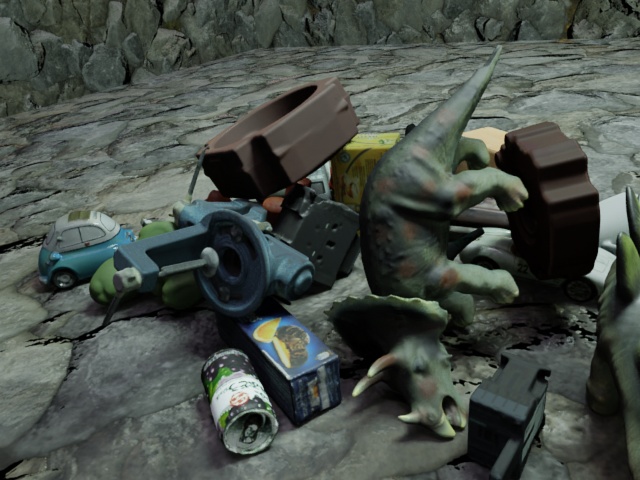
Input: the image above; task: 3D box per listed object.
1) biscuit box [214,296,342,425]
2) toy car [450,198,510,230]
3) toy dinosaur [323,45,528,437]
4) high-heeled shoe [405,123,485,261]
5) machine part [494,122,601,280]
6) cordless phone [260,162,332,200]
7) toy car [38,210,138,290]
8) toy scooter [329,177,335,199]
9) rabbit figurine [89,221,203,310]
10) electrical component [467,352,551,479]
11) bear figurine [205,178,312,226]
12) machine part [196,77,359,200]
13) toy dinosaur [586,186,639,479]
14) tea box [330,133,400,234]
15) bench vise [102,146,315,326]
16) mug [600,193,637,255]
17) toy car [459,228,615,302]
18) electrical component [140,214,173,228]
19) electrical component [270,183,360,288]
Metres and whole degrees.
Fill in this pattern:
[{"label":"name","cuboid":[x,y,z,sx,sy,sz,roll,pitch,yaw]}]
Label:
[{"label":"biscuit box","cuboid":[-0.055,0.115,0.603,0.059,0.062,0.203,-20,30,-27]},{"label":"toy car","cuboid":[0.240,-0.037,0.801,0.202,0.053,0.089,7,-8,30]},{"label":"toy dinosaur","cuboid":[0.105,-0.016,0.570,0.192,0.404,0.131,3,-5,-22]},{"label":"high-heeled shoe","cuboid":[0.128,-0.047,0.759,0.145,0.086,0.249,-31,52,16]},{"label":"machine part","cuboid":[0.252,-0.042,0.608,0.056,0.179,0.179,-13,26,5]},{"label":"cordless phone","cuboid":[-0.050,-0.093,0.926,0.147,0.088,0.184,-10,43,-1]},{"label":"toy car","cuboid":[-0.378,0.006,0.863,0.162,0.102,0.109,-15,28,-10]},{"label":"toy scooter","cuboid":[0.070,-0.111,1.006,0.184,0.075,0.135,-11,26,1]},{"label":"rabbit figurine","cuboid":[-0.248,0.031,0.772,0.170,0.121,0.159,-20,22,8]},{"label":"electrical component","cuboid":[0.153,0.159,0.452,0.048,0.074,0.119,15,37,37]},{"label":"bear figurine","cuboid":[-0.123,-0.043,0.844,0.196,0.131,0.120,17,35,15]},{"label":"machine part","cuboid":[-0.059,-0.142,0.769,0.201,0.087,0.201,-43,26,-24]},{"label":"toy dinosaur","cuboid":[0.283,0.070,0.453,0.105,0.198,0.471,1,31,28]},{"label":"tea box","cuboid":[0.075,-0.072,0.820,0.098,0.169,0.068,3,28,17]},{"label":"bench vise","cuboid":[-0.132,0.009,0.600,0.224,0.128,0.240,40,31,24]},{"label":"mug","cuboid":[0.384,-0.003,0.713,0.107,0.080,0.110,-20,30,-3]},{"label":"toy car","cuboid":[0.281,0.027,0.695,0.202,0.056,0.073,12,32,35]},{"label":"electrical component","cuboid":[-0.260,-0.016,0.921,0.102,0.045,0.078,-9,22,-37]},{"label":"electrical component","cuboid":[-0.002,-0.002,0.741,0.134,0.115,0.058,23,5,-39]}]
